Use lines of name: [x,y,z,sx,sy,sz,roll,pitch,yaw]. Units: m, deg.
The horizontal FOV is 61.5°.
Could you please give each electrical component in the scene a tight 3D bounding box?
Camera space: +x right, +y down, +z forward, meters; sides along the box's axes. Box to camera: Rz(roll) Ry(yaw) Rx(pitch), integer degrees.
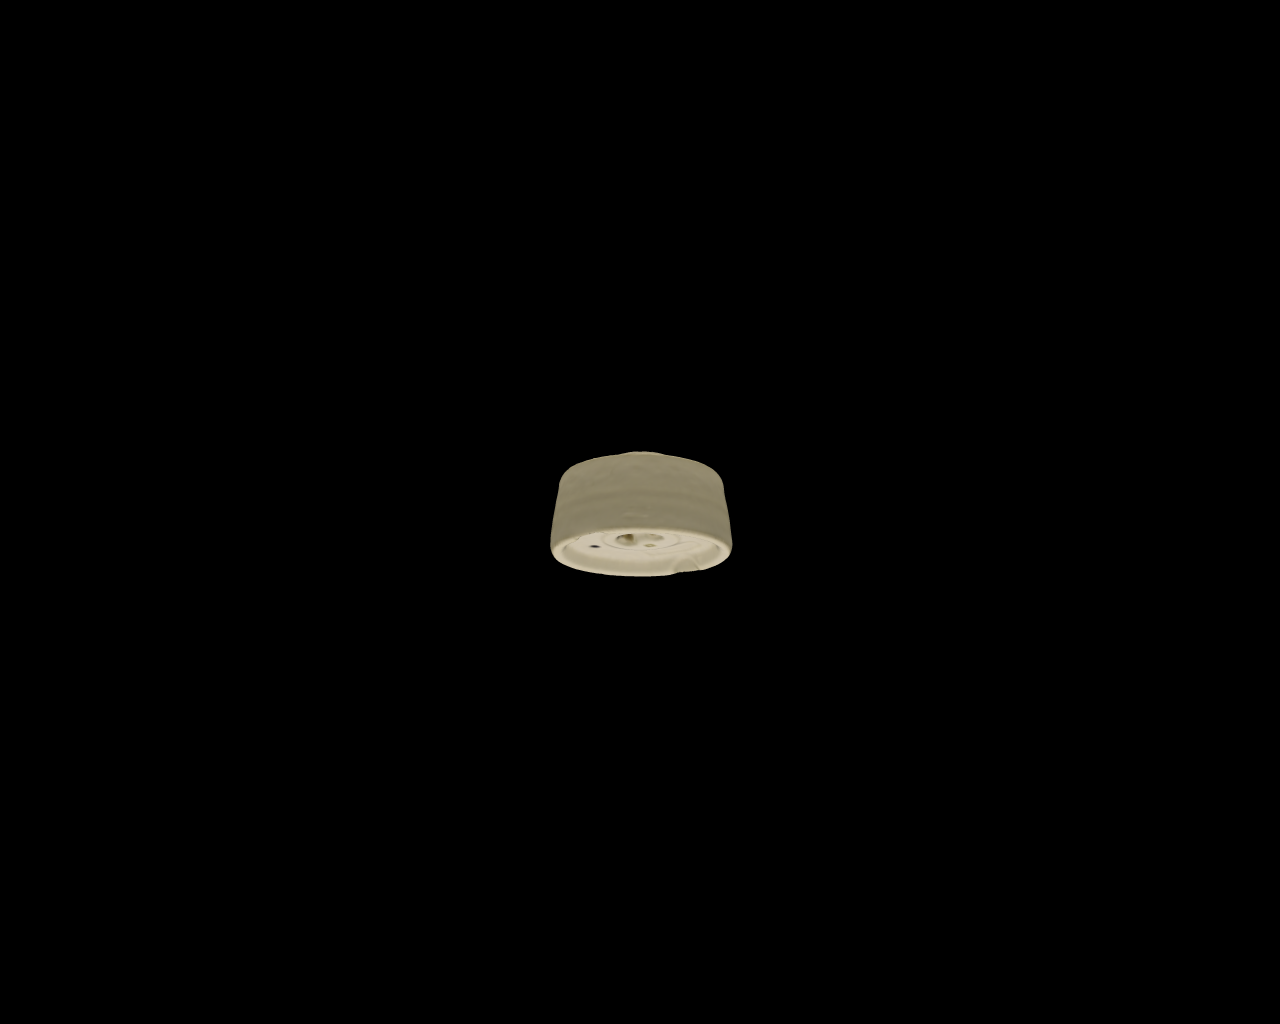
electrical component: [0.001,-0.003,0.650,0.108,0.060,0.108,0,-18,0]
